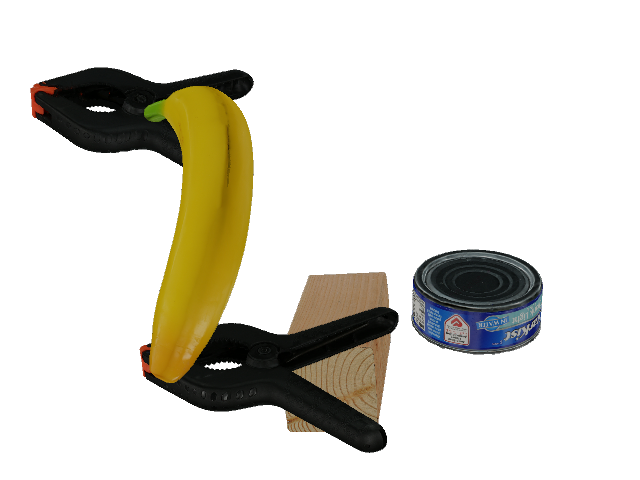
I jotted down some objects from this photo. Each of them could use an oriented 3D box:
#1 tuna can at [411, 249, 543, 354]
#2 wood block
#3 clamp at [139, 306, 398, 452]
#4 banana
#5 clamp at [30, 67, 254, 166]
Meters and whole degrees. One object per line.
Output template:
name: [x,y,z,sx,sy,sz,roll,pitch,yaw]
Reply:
tuna can: [0.103,0.038,0.703,0.086,0.034,0.086,-1,26,1]
wood block: [0.021,0.111,1.111,0.091,0.090,0.206,-2,19,8]
clamp: [-0.037,0.096,0.851,0.210,0.036,0.164,6,31,13]
banana: [-0.062,-0.020,0.553,0.037,0.198,0.070,22,-50,-28]
clamp: [-0.130,-0.102,0.818,0.171,0.039,0.120,15,42,-3]
